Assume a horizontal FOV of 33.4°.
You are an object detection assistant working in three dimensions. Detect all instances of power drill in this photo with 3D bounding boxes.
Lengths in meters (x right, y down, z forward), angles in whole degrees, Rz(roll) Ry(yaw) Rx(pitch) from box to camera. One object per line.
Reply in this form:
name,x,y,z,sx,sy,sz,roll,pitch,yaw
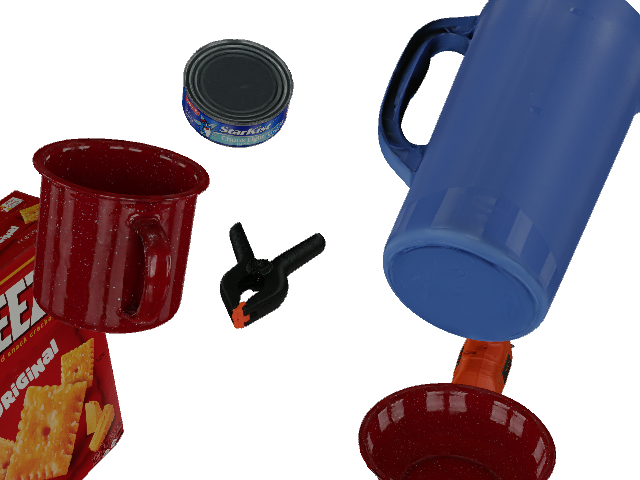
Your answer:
power drill,0.174,0.068,1.090,0.057,0.188,0.184,13,27,15

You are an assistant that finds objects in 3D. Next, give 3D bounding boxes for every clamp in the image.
clamp,-0.060,0.038,1.257,0.120,0.039,0.171,-2,40,10

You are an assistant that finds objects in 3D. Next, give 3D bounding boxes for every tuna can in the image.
tuna can,-0.066,-0.115,0.839,0.086,0.086,0.034,0,-32,-11

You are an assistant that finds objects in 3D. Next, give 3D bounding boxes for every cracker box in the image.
cracker box,-0.220,0.099,0.744,0.072,0.214,0.164,14,37,24

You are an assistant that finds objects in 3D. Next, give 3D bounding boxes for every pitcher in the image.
pitcher,0.123,-0.059,0.723,0.145,0.242,0.149,45,-36,-23

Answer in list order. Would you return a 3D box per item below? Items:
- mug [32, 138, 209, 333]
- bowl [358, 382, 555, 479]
mug,-0.105,0.002,0.568,0.093,0.081,0.117,-3,25,-32
bowl,0.111,0.187,0.889,0.162,0.055,0.162,0,29,0
